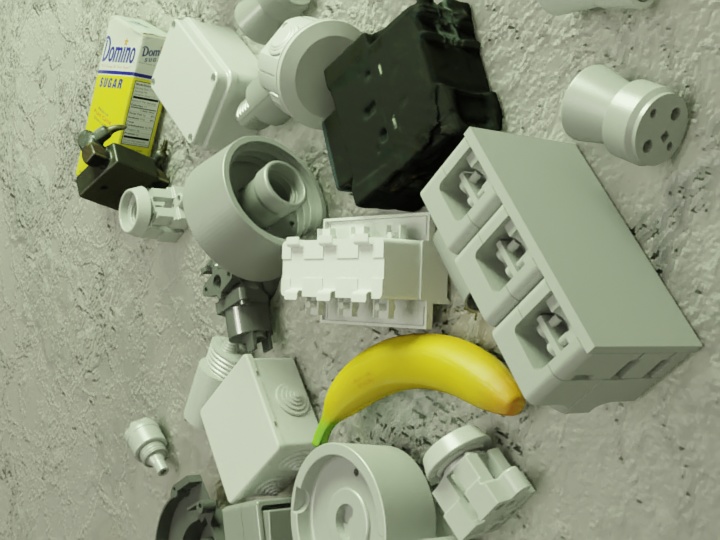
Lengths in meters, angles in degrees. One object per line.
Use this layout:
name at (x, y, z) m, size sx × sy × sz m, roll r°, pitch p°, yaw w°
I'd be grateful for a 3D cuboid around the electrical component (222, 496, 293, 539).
electrical component at (-0.061, 0.223, 0.824) m, size 0.061 × 0.062 × 0.096 m, roll -25°, pitch 68°, yaw 49°

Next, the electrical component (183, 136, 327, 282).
electrical component at (-0.075, -0.052, 0.829) m, size 0.060 × 0.108 × 0.108 m, roll -34°, pitch 61°, yaw 39°

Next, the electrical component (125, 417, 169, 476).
electrical component at (-0.200, 0.172, 1.031) m, size 0.061 × 0.035 × 0.035 m, roll 49°, pitch 125°, yaw 39°

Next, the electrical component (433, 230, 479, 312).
electrical component at (0.070, -0.018, 0.687) m, size 0.043 × 0.043 × 0.081 m, roll -51°, pitch 50°, yaw 37°

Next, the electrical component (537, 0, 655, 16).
electrical component at (0.138, -0.167, 0.613) m, size 0.065 × 0.044 × 0.044 m, roll 17°, pitch 101°, yaw 47°

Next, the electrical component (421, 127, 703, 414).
electrical component at (0.106, 0.000, 0.601) m, size 0.061 × 0.089 × 0.150 m, roll -51°, pitch 50°, yaw 37°

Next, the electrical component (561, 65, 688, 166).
electrical component at (0.146, -0.085, 0.593) m, size 0.055 × 0.045 × 0.045 m, roll 35°, pitch 114°, yaw 48°

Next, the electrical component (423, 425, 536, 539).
electrical component at (0.071, 0.132, 0.675) m, size 0.055 × 0.048 × 0.066 m, roll 56°, pitch 129°, yaw 28°

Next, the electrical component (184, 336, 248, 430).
electrical component at (-0.120, 0.094, 0.925) m, size 0.043 × 0.043 × 0.081 m, roll 41°, pitch 119°, yaw 46°

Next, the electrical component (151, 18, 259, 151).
electrical component at (-0.132, -0.163, 0.947) m, size 0.113 × 0.057 × 0.078 m, roll 53°, pitch 128°, yaw 40°

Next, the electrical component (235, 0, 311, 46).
electrical component at (-0.070, -0.218, 0.882) m, size 0.055 × 0.045 × 0.045 m, roll -37°, pitch 60°, yaw 44°

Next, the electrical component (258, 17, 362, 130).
electrical component at (-0.033, -0.148, 0.801) m, size 0.051 × 0.080 × 0.080 m, roll 34°, pitch 114°, yaw 54°

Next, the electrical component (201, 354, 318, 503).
electrical component at (-0.078, 0.127, 0.864) m, size 0.099 × 0.048 × 0.099 m, roll -51°, pitch 50°, yaw 37°

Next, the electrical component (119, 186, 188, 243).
electrical component at (-0.195, -0.054, 1.022) m, size 0.066 × 0.055 × 0.048 m, roll -42°, pitch 56°, yaw 42°

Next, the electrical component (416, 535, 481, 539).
electrical component at (0.061, 0.224, 0.655) m, size 0.113 × 0.078 × 0.057 m, roll 53°, pitch 125°, yaw 40°

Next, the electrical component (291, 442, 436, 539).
electrical component at (0.007, 0.172, 0.741) m, size 0.108 × 0.060 × 0.108 m, roll -5°, pitch 84°, yaw 52°

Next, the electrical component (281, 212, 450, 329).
electrical component at (0.000, 0.000, 0.760) m, size 0.121 × 0.063 × 0.078 m, roll 0°, pitch 87°, yaw 52°

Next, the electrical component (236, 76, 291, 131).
electrical component at (-0.069, -0.141, 0.876) m, size 0.081 × 0.043 × 0.043 m, roll -32°, pitch 63°, yaw 47°
